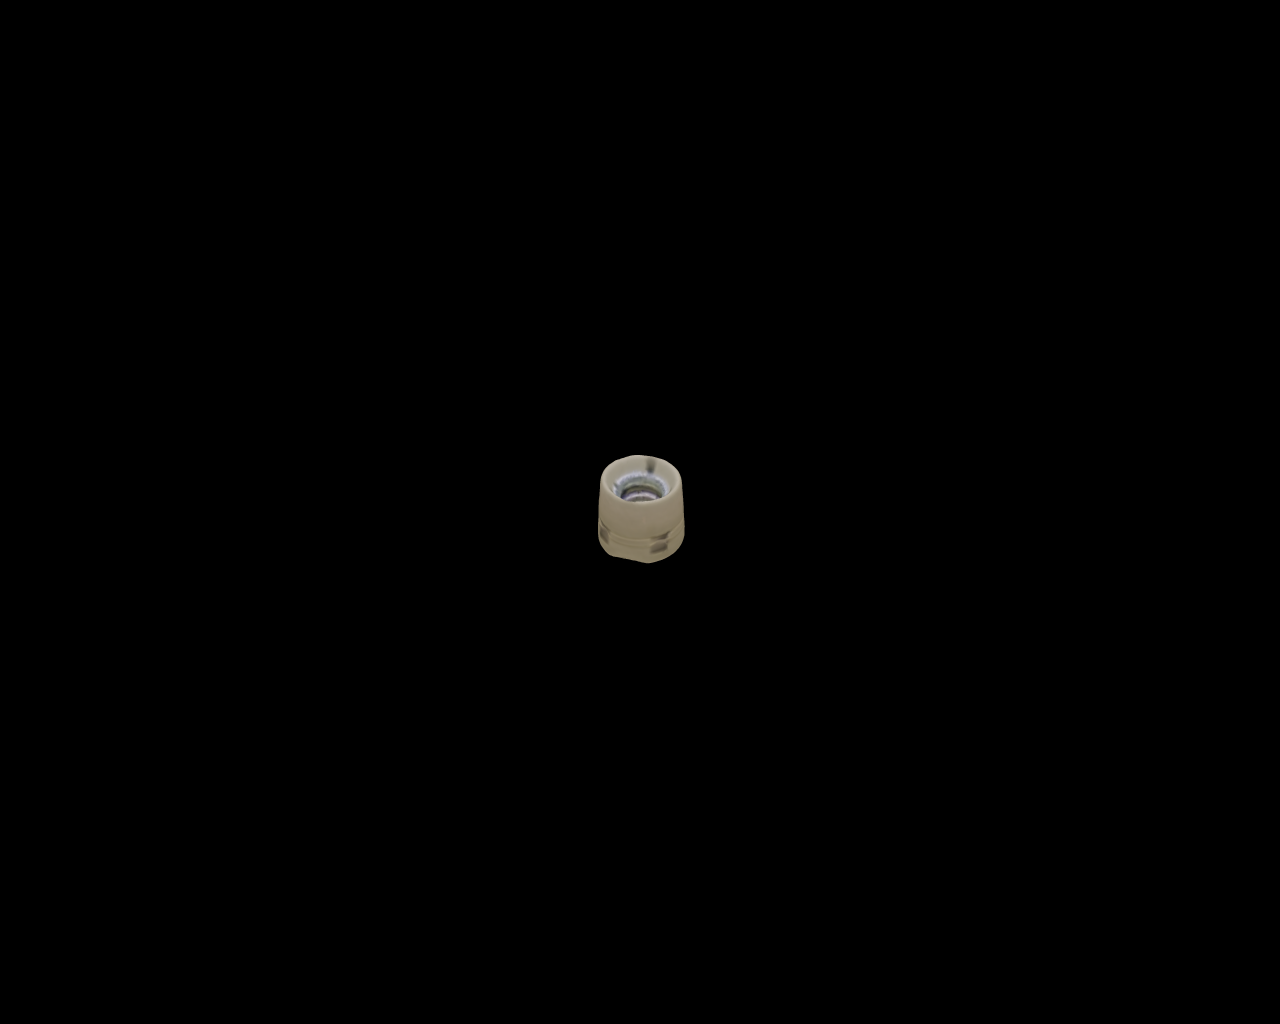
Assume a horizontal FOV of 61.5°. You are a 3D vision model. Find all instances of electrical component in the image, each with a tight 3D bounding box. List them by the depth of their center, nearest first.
[{"bbox_3d":[0.001,-0.003,0.650,0.055,0.047,0.055,0,41,0],"label":"electrical component"}]
